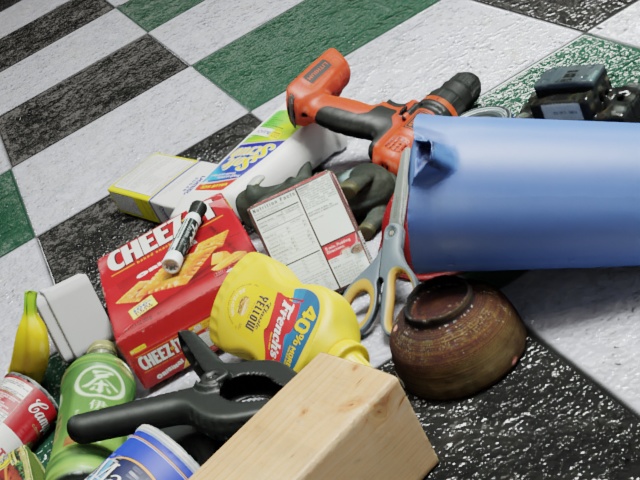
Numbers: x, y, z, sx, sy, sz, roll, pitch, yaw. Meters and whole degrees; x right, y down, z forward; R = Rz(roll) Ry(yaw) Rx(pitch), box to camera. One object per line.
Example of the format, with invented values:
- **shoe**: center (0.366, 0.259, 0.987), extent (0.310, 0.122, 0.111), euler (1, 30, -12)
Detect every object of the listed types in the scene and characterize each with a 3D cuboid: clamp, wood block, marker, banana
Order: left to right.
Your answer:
- **banana**: center (-0.297, 0.121, 1.089), extent (0.198, 0.037, 0.069), euler (126, 151, -57)
- **marker**: center (-0.138, -0.006, 1.101), extent (0.020, 0.020, 0.121), euler (-17, 28, 19)
- **clamp**: center (-0.086, 0.124, 0.893), extent (0.210, 0.036, 0.164), euler (-1, 25, 27)
- **clamp**: center (-0.079, 0.158, 0.908), extent (0.120, 0.039, 0.172), euler (-29, 28, -27)
- **wood block**: center (-0.025, 0.185, 0.755), extent (0.205, 0.091, 0.090), euler (-42, 31, -26)

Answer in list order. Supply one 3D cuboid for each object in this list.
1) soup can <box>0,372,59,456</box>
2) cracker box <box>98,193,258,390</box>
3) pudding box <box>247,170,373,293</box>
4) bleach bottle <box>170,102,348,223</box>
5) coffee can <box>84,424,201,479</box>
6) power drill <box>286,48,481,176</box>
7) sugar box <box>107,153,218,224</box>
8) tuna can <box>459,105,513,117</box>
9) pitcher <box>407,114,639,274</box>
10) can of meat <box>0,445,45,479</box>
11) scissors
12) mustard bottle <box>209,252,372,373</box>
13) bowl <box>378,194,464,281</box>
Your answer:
- **soup can**: center (-0.309, 0.186, 1.026), extent (0.069, 0.068, 0.102), euler (-2, 37, 39)
- **cracker box**: center (-0.140, 0.045, 1.115), extent (0.164, 0.072, 0.214), euler (-29, 27, -4)
- **pudding box**: center (-0.007, 0.001, 1.028), extent (0.090, 0.113, 0.039), euler (-24, -3, 7)
- **bleach bottle**: center (-0.086, -0.069, 1.273), extent (0.250, 0.068, 0.103), euler (-44, 37, -23)
- **coffee can**: center (-0.149, 0.221, 0.789), extent (0.140, 0.103, 0.103), euler (-42, 31, -26)
- **power drill**: center (0.070, -0.158, 1.223), extent (0.188, 0.057, 0.184), euler (25, 53, 28)
- **sugar box**: center (-0.190, -0.064, 1.374), extent (0.093, 0.048, 0.177), euler (-41, 34, -24)
- **tuna can**: center (0.171, -0.109, 1.143), extent (0.086, 0.033, 0.086), euler (-21, 28, 12)
- **pitcher**: center (0.195, -0.033, 0.866), extent (0.243, 0.145, 0.149), euler (1, 22, 13)
- **can of meat**: center (-0.279, 0.235, 0.931), extent (0.084, 0.057, 0.102), euler (-29, 28, -9)
- **scissors**: center (0.054, 0.009, 0.991), extent (0.096, 0.016, 0.202), euler (-26, 48, 28)
- **mustard bottle**: center (-0.019, 0.083, 0.935), extent (0.192, 0.058, 0.096), euler (26, 89, 48)
- **bowl**: center (0.121, -0.031, 1.033), extent (0.162, 0.055, 0.162), euler (-21, 29, 12)
